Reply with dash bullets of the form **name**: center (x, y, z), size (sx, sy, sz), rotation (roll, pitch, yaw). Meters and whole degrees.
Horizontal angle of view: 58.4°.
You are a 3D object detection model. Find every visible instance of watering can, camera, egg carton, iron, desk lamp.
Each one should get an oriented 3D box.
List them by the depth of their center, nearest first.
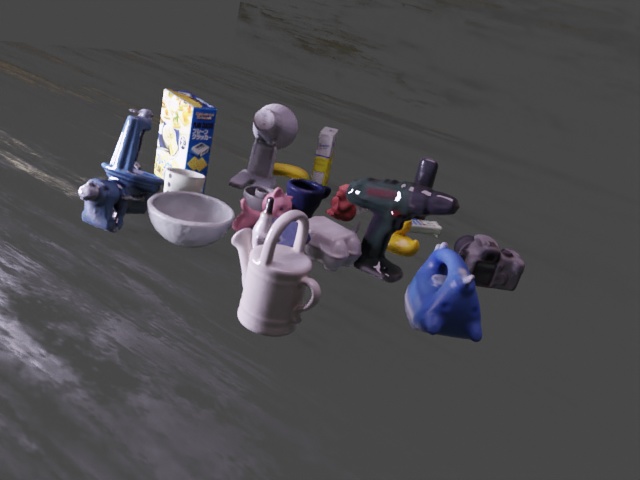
- **watering can**: center (-0.070, 0.041, 0.892), size (0.172, 0.194, 0.101), rotation (18, 23, 10)
- **iron**: center (0.227, 0.076, 1.056), size (0.119, 0.141, 0.258), rotation (11, 23, -9)
- **egg carton**: center (0.011, 0.004, 1.191), size (0.149, 0.069, 0.107), rotation (29, 26, 31)
- **camera**: center (0.370, 0.036, 1.293), size (0.143, 0.101, 0.136), rotation (9, 23, -12)
- **desk lamp**: center (-0.142, -0.247, 1.503), size (0.118, 0.213, 0.203), rotation (16, 22, 5)

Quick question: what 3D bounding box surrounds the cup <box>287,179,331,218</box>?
- **cup**: center (-0.031, -0.087, 1.349), size (0.118, 0.095, 0.091), rotation (-4, 29, -38)

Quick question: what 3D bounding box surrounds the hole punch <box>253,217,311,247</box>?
- **hole punch**: center (-0.084, 0.011, 1.089), size (0.101, 0.091, 0.108), rotation (-6, 30, -41)

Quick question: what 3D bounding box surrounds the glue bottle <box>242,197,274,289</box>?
- **glue bottle**: center (-0.100, 0.007, 0.979), size (0.037, 0.173, 0.078), rotation (8, 23, -14)

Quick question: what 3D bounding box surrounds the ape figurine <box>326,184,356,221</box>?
- **ape figurine**: center (0.059, -0.096, 1.428), size (0.076, 0.092, 0.078), rotation (15, 22, 2)

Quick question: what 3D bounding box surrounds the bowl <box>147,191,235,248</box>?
- **bowl**: center (-0.253, -0.032, 1.109), size (0.167, 0.075, 0.167), rotation (12, 22, -5)

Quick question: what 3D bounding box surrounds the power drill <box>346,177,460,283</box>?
- **power drill**: center (0.149, -0.026, 1.163), size (0.229, 0.208, 0.076), rotation (24, 24, 23)

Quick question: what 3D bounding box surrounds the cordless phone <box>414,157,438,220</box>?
- **cordless phone**: center (0.230, -0.140, 1.512), size (0.147, 0.185, 0.094), rotation (18, 23, 10)

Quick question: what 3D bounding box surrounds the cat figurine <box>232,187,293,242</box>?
- **cat figurine**: center (-0.113, -0.061, 1.208), size (0.128, 0.118, 0.067), rotation (2, 25, -28)

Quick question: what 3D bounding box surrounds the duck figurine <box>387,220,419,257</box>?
- **duck figurine**: center (0.188, -0.016, 1.325), size (0.104, 0.086, 0.078), rotation (30, 27, 33)

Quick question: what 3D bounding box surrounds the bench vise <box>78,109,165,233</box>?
- **bench vise**: center (-0.364, -0.133, 1.089), size (0.121, 0.220, 0.207), rotation (12, 22, -5)
